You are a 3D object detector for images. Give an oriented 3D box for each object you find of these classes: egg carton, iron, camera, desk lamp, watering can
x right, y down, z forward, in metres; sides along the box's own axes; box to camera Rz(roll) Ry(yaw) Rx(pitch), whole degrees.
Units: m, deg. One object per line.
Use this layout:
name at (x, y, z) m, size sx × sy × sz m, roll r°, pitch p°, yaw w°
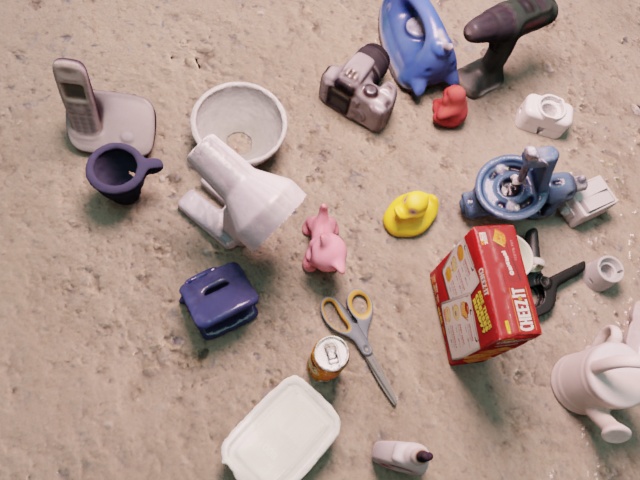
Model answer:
egg carton at (0.563, 0.180, 0.963) m, size 0.107 × 0.069 × 0.150 m, roll 25°, pitch 68°, yaw 3°
iron at (0.186, -0.415, 1.107) m, size 0.119 × 0.141 × 0.258 m, roll -18°, pitch 72°, yaw -14°
camera at (0.090, -0.302, 1.072) m, size 0.143 × 0.101 × 0.137 m, roll 33°, pitch 68°, yaw 6°
desk lamp at (-0.129, -0.062, 0.886) m, size 0.203 × 0.213 × 0.118 m, roll 38°, pitch 69°, yaw 8°
watering can at (0.444, 0.214, 0.866) m, size 0.101 × 0.194 × 0.173 m, roll -5°, pitch 69°, yaw -9°

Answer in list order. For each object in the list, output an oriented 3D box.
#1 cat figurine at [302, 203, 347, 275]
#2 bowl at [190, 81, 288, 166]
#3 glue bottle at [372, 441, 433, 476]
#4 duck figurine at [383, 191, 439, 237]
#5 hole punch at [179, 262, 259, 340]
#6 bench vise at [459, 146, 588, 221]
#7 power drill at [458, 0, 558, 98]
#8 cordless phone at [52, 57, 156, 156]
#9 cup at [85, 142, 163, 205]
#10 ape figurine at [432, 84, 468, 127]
cat figurine at (0.009, 0.003, 0.931) m, size 0.067 × 0.117 × 0.128 m, roll 0°, pitch 69°, yaw -7°
bowl at (-0.142, -0.191, 1.010) m, size 0.167 × 0.074 × 0.167 m, roll 3°, pitch 68°, yaw -7°
glue bottle at (0.125, 0.303, 0.799) m, size 0.078 × 0.173 × 0.037 m, roll 15°, pitch 67°, yaw -1°
duck figurine at (0.165, -0.056, 0.993) m, size 0.105 × 0.086 × 0.077 m, roll -25°, pitch 74°, yaw -16°
hole punch at (-0.159, 0.089, 0.889) m, size 0.109 × 0.091 × 0.101 m, roll -26°, pitch 74°, yaw -16°
bench vise at (0.360, -0.110, 0.969) m, size 0.208 × 0.219 × 0.121 m, roll -23°, pitch 73°, yaw -15°
power drill at (0.329, -0.364, 1.071) m, size 0.230 × 0.208 × 0.075 m, roll -31°, pitch 75°, yaw -18°
cordless phone at (-0.349, -0.218, 0.933) m, size 0.147 × 0.185 × 0.094 m, roll 3°, pitch 68°, yaw -6°
cup at (-0.313, -0.102, 0.941) m, size 0.118 × 0.095 × 0.091 m, roll -11°, pitch 70°, yaw -12°
ape figurine at (0.249, -0.259, 1.081) m, size 0.076 × 0.092 × 0.078 m, roll 43°, pitch 69°, yaw 10°
